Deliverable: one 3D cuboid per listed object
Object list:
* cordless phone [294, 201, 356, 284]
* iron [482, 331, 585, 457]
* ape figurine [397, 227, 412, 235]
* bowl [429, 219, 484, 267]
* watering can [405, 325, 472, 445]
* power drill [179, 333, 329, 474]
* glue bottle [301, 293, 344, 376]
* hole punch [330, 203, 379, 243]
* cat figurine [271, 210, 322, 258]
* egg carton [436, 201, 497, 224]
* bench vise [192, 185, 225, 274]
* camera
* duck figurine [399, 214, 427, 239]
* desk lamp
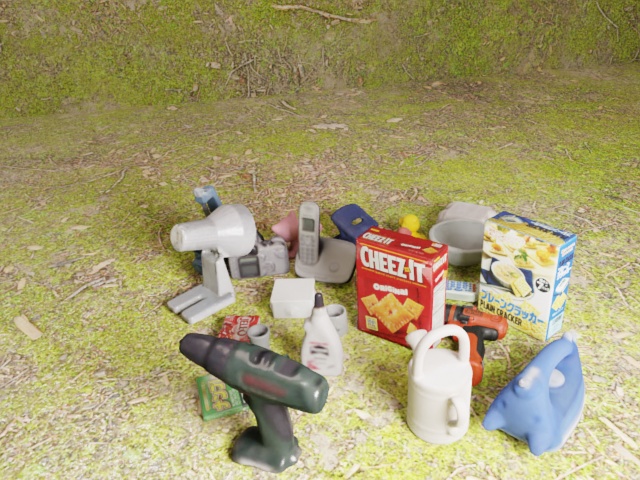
[{"bbox_3d":[0.012,0.005,1.313,0.147,0.185,0.094,7,30,19],"label":"cordless phone"},{"bbox_3d":[0.368,0.219,0.920,0.118,0.141,0.259,21,37,37],"label":"iron"},{"bbox_3d":[0.201,0.013,1.374,0.076,0.092,0.078,14,33,29],"label":"ape figurine"},{"bbox_3d":[0.343,0.016,1.370,0.167,0.075,0.167,-3,28,2],"label":"bowl"},{"bbox_3d":[0.182,0.211,0.901,0.101,0.194,0.172,-23,34,-31],"label":"watering can"},{"bbox_3d":[-0.097,0.243,0.859,0.229,0.209,0.076,6,30,18],"label":"power drill"},{"bbox_3d":[0.001,0.167,1.026,0.078,0.173,0.037,1,29,9],"label":"glue bottle"},{"bbox_3d":[0.092,-0.036,1.479,0.100,0.091,0.109,20,36,37],"label":"hole punch"},{"bbox_3d":[-0.053,-0.017,1.432,0.127,0.118,0.067,0,29,7],"label":"cat figurine"},{"bbox_3d":[0.383,-0.049,1.490,0.149,0.069,0.107,14,33,29],"label":"egg carton"},{"bbox_3d":[-0.256,-0.050,1.410,0.121,0.220,0.207,2,29,11],"label":"bench vise"},{"bbox_3d":[-0.152,0.018,1.398,0.143,0.101,0.136,-6,28,-5],"label":"camera"},{"bbox_3d":[0.231,-0.020,1.439,0.078,0.086,0.104,-16,31,-22],"label":"duck figurine"},{"bbox_3d":[-0.237,0.040,1.247,0.117,0.214,0.204,22,37,39],"label":"desk lamp"}]
